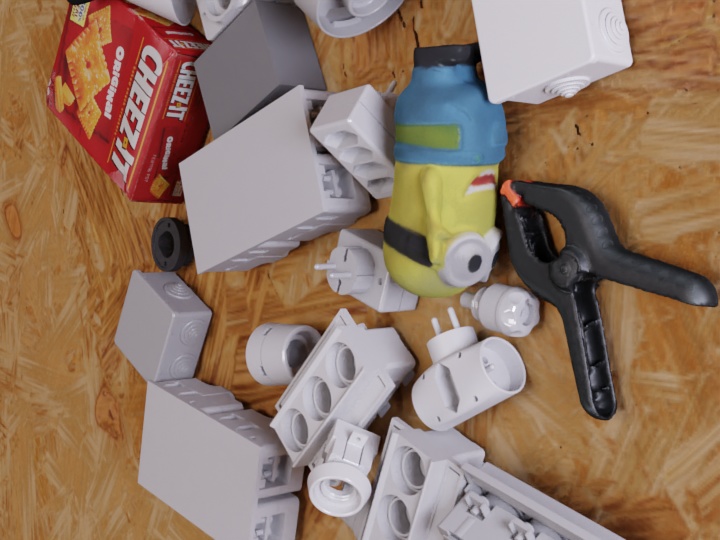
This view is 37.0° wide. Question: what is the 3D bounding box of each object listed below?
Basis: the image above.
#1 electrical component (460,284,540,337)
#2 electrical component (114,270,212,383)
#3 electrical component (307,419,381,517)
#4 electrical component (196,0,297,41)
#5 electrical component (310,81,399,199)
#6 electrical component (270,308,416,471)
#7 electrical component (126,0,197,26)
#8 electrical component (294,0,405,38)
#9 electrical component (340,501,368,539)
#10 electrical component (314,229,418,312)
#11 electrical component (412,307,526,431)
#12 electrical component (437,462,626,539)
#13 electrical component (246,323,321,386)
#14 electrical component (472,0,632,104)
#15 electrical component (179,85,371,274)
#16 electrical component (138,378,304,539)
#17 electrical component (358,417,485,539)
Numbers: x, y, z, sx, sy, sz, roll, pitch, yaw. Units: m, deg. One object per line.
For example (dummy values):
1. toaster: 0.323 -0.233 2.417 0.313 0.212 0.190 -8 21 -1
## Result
1. electrical component: 0.096 0.026 0.761 0.061 0.035 0.035 14 102 50
2. electrical component: -0.198 0.057 1.081 0.100 0.048 0.099 40 120 40
3. electrical component: -0.013 0.152 0.814 0.055 0.048 0.066 -74 8 -55
4. electrical component: -0.078 -0.287 0.926 0.186 0.060 0.105 -32 68 44
5. electrical component: 0.018 -0.110 0.822 0.047 0.083 0.075 -6 49 48
6. electrical component: -0.013 0.100 0.863 0.078 0.063 0.121 56 129 30
7. electrical component: -0.183 -0.287 1.012 0.064 0.099 0.099 18 111 2
8. electrical component: -0.007 -0.230 0.822 0.064 0.099 0.099 55 129 24
9. electrical component: 0.005 0.196 0.866 0.046 0.040 0.040 32 115 50
10. electrical component: 0.000 0.000 0.835 0.066 0.077 0.047 29 112 44
11. electrical component: 0.072 0.067 0.782 0.077 0.043 0.079 -37 64 43
12. electrical component: 0.115 0.187 0.714 0.121 0.063 0.078 24 149 46
13. electrical component: -0.062 0.073 0.927 0.047 0.055 0.055 -4 88 45
14. electrical component: 0.126 -0.162 0.709 0.100 0.048 0.099 -17 79 47
15. electrical component: -0.075 -0.072 0.930 0.186 0.060 0.105 -22 75 47
16. electrical component: -0.129 0.178 0.999 0.186 0.060 0.105 19 106 46
17. electrical component: 0.046 0.180 0.801 0.079 0.063 0.121 32 114 43
